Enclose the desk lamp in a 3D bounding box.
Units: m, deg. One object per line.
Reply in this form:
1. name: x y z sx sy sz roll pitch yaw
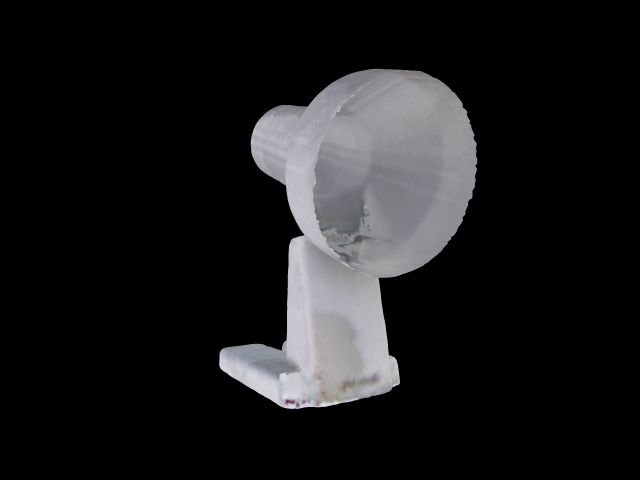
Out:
1. desk lamp: 0.004 0.001 0.400 0.118 0.213 0.202 0 0 -31
